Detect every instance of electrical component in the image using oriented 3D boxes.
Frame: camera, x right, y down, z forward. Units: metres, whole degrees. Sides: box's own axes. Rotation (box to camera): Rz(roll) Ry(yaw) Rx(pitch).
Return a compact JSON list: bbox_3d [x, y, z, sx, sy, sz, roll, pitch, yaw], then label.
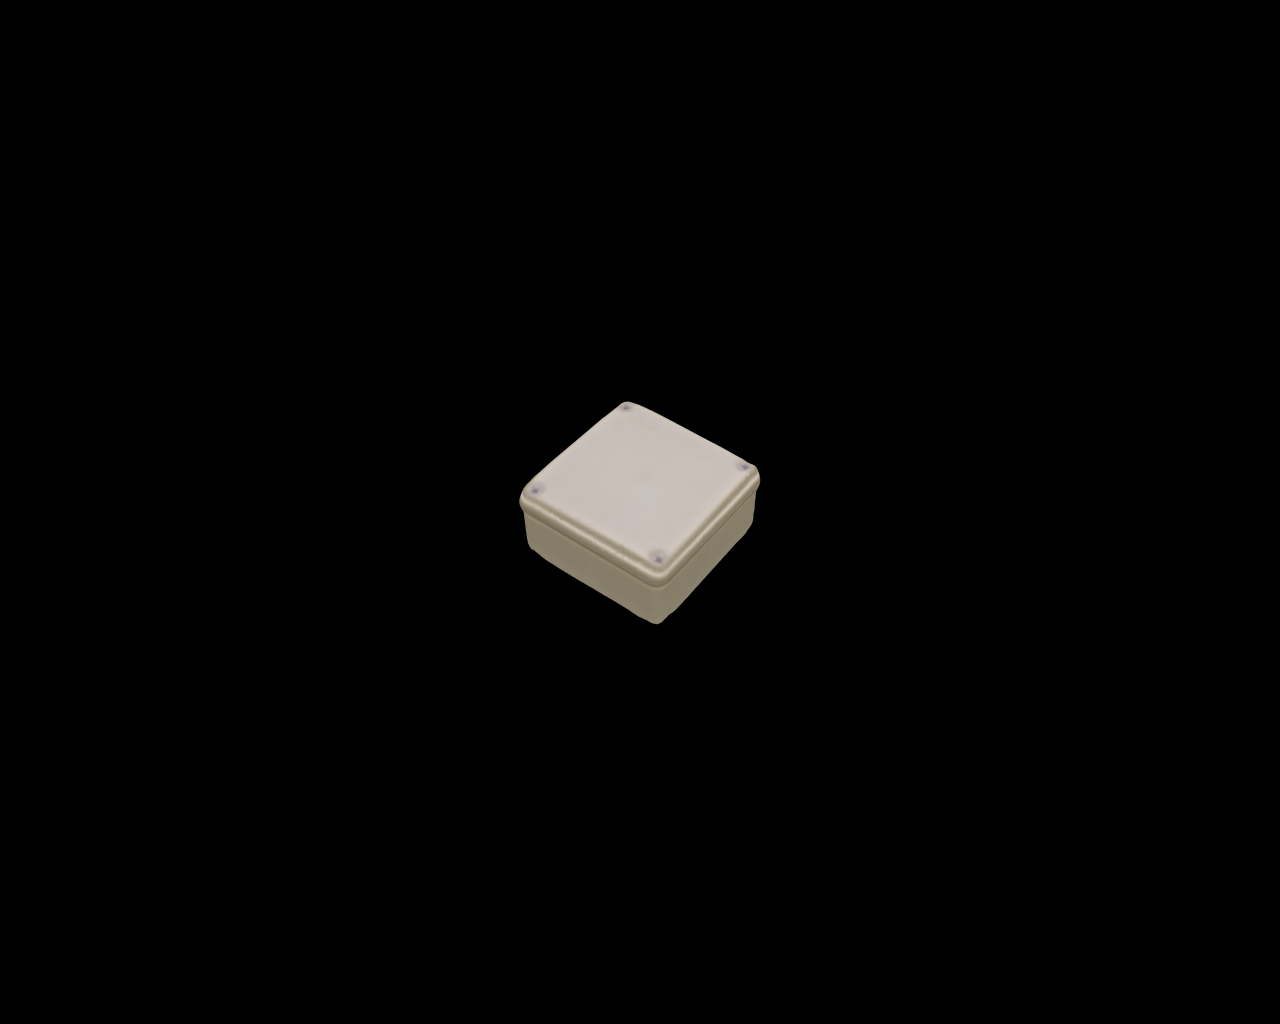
[{"bbox_3d":[0.001,-0.003,0.650,0.109,0.056,0.109,30,54,24],"label":"electrical component"}]
